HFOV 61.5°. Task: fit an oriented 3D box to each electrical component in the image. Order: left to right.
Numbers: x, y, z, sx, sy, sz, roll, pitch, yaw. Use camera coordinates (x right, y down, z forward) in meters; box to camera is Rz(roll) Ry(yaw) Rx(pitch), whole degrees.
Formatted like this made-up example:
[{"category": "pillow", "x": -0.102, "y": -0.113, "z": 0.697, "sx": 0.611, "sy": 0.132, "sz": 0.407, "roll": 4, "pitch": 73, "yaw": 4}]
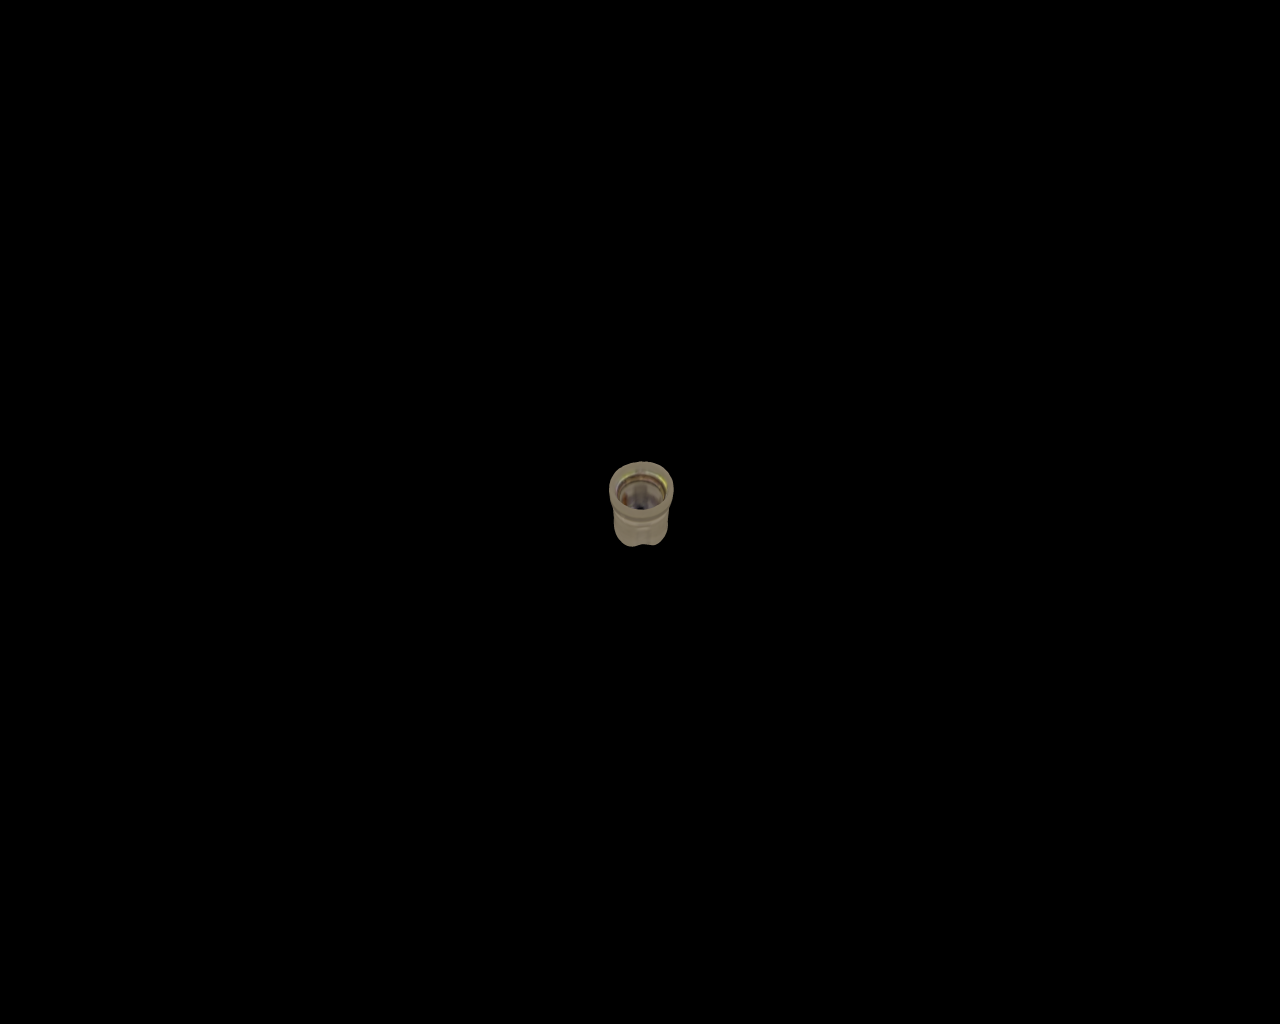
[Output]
[{"category": "electrical component", "x": 0.001, "y": -0.003, "z": 0.650, "sx": 0.040, "sy": 0.040, "sz": 0.046, "roll": 0, "pitch": -37, "yaw": 0}]
